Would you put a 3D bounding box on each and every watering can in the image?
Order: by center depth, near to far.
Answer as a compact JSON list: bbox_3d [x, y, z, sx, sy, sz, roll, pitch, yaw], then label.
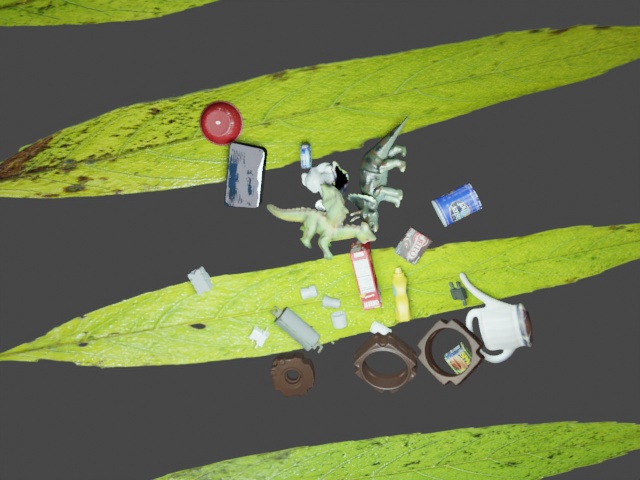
[{"bbox_3d":[0.631,0.273,1.847,0.223,0.346,0.105,-12,5,24],"label":"watering can"}]

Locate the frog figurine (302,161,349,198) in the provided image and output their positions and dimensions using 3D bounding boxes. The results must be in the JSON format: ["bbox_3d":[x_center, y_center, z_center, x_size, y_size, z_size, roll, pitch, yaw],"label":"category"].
[{"bbox_3d":[0.017,-0.204,1.827,0.158,0.137,0.124,-10,5,42],"label":"frog figurine"}]

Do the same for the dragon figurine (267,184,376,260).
[{"bbox_3d":[0.005,-0.090,1.781,0.412,0.238,0.124,34,30,12],"label":"dragon figurine"}]
